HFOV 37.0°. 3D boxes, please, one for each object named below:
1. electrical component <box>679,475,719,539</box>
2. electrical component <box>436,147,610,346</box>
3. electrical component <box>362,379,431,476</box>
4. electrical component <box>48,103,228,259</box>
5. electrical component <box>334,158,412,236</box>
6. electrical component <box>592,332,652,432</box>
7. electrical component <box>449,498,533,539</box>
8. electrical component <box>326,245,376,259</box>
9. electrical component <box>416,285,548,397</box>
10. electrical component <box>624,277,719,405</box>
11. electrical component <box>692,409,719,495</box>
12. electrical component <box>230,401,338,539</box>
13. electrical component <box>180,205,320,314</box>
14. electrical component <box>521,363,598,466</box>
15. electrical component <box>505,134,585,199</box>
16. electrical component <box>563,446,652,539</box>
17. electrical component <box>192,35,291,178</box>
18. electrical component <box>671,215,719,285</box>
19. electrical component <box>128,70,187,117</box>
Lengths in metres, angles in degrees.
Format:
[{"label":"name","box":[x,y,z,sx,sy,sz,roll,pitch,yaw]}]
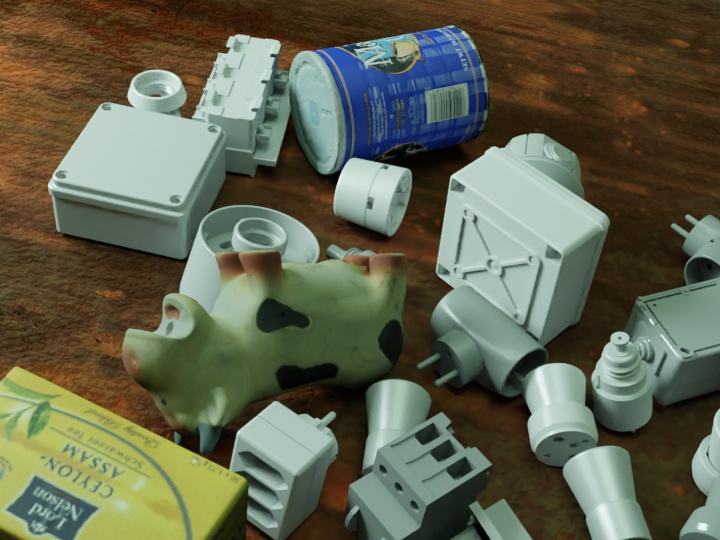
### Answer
[{"label":"electrical component","box":[0.230,0.161,0.671,0.045,0.045,0.055,32,50,23]},{"label":"electrical component","box":[0.116,-0.016,0.789,0.056,0.108,0.109,-33,57,-30]},{"label":"electrical component","box":[0.022,0.110,0.699,0.044,0.044,0.065,8,50,1]},{"label":"electrical component","box":[-0.171,-0.071,0.845,0.109,0.056,0.108,12,45,5]},{"label":"electrical component","box":[0.010,-0.060,0.859,0.047,0.055,0.055,17,45,15]},{"label":"electrical component","box":[0.178,0.074,0.732,0.040,0.078,0.040,-8,39,6]},{"label":"electrical component","box":[0.090,0.199,0.599,0.063,0.078,0.121,-31,53,-5]},{"label":"electrical component","box":[0.000,0.000,0.811,0.061,0.035,0.035,33,50,27]},{"label":"electrical component","box":[0.077,0.057,0.754,0.079,0.044,0.077,-27,50,-27]},{"label":"electrical component","box":[0.232,0.054,0.767,0.096,0.061,0.061,-12,48,-19]},{"label":"electrical component","box":[0.246,0.121,0.705,0.045,0.055,0.045,4,45,-4]},{"label":"electrical component","box":[-0.040,0.115,0.668,0.047,0.065,0.077,31,40,20]},{"label":"electrical component","box":[-0.080,-0.002,0.799,0.099,0.064,0.099,12,33,-8]},{"label":"electrical component","box":[0.134,0.097,0.722,0.045,0.045,0.055,2,46,-5]},{"label":"electrical component","box":[0.139,-0.065,0.863,0.080,0.080,0.051,11,39,4]},{"label":"electrical component","box":[0.158,0.150,0.676,0.044,0.044,0.065,-3,50,-11]},{"label":"electrical component","box":[-0.100,-0.144,0.923,0.079,0.063,0.121,9,45,2]},{"label":"electrical component","box":[0.286,-0.018,0.858,0.077,0.043,0.079,-28,55,-30]},{"label":"electrical component","box":[-0.171,-0.134,0.909,0.048,0.055,0.066,-8,47,-15]}]
